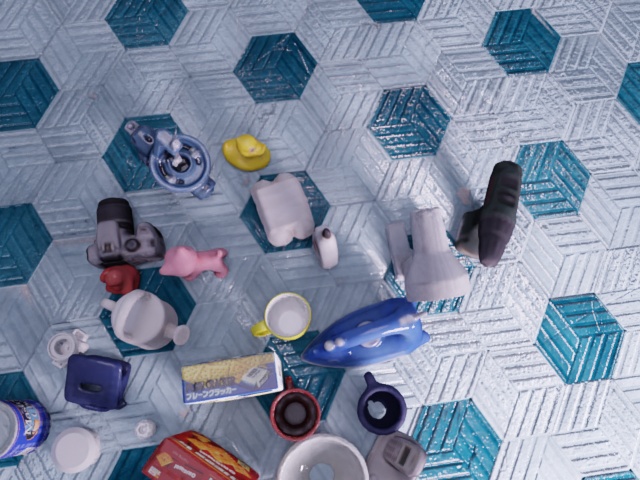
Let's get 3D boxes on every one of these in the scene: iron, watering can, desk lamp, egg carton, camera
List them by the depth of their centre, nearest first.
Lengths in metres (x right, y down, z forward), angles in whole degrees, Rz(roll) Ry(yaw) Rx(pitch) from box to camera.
[{"bbox_3d":[-0.326,0.146,1.065,0.173,0.194,0.101,0,75,-1],"label":"watering can"},{"bbox_3d":[0.085,0.184,1.096,0.258,0.141,0.118,-18,76,-6],"label":"iron"},{"bbox_3d":[0.200,0.031,1.104,0.118,0.213,0.203,-10,75,-4],"label":"desk lamp"},{"bbox_3d":[-0.398,-0.019,1.156,0.143,0.101,0.137,-9,75,-4],"label":"camera"},{"bbox_3d":[-0.076,-0.065,1.195,0.107,0.069,0.150,-21,76,-7],"label":"egg carton"}]

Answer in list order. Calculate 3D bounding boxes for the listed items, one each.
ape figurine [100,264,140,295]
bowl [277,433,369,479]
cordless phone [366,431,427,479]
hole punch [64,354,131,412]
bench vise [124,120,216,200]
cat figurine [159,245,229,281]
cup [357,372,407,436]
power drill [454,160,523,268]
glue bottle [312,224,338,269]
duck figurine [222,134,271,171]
[{"bbox_3d":[-0.398,0.079,1.134,0.076,0.092,0.077,-36,79,-10],"label":"ape figurine"},{"bbox_3d":[0.005,0.442,1.058,0.167,0.075,0.167,1,75,-2],"label":"bowl"},{"bbox_3d":[0.133,0.417,1.012,0.094,0.185,0.148,24,75,5],"label":"cordless phone"},{"bbox_3d":[-0.421,0.270,1.082,0.108,0.091,0.101,10,75,1],"label":"hole punch"},{"bbox_3d":[-0.315,-0.172,1.138,0.207,0.220,0.121,19,75,4],"label":"bench vise"},{"bbox_3d":[-0.250,0.040,1.136,0.128,0.118,0.067,-9,75,-4],"label":"cat figurine"},{"bbox_3d":[0.107,0.308,1.087,0.092,0.095,0.117,-21,76,-7],"label":"cup"},{"bbox_3d":[0.332,-0.032,1.128,0.075,0.208,0.230,18,75,3],"label":"power drill"},{"bbox_3d":[0.010,0.004,1.126,0.037,0.173,0.078,-22,76,-7],"label":"glue bottle"},{"bbox_3d":[-0.159,-0.196,1.219,0.104,0.086,0.077,13,75,2],"label":"duck figurine"}]
